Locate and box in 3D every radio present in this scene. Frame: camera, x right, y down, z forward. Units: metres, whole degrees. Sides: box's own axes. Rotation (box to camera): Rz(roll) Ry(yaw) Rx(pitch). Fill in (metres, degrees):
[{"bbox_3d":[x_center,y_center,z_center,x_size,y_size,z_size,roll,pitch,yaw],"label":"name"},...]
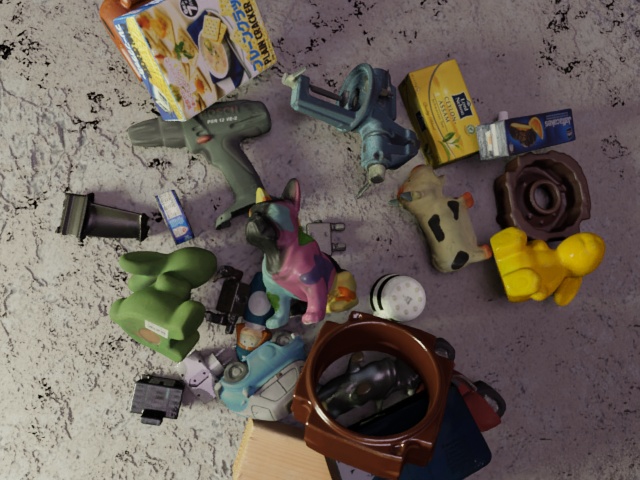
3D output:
[{"bbox_3d":[0.125,0.314,0.798,0.230,0.073,0.131,-20,81,-18],"label":"radio"}]

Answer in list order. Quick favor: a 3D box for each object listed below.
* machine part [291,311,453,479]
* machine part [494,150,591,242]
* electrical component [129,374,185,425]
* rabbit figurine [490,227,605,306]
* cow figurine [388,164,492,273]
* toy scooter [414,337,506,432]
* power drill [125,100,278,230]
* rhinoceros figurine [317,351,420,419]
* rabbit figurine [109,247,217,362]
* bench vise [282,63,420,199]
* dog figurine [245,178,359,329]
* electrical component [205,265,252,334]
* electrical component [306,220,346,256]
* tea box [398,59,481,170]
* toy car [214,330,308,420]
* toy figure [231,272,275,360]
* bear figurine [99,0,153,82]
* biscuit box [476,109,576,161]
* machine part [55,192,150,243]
[{"bbox_3d":[0.075,0.209,0.755,0.202,0.087,0.201,15,50,15],"label":"machine part"},{"bbox_3d":[0.403,-0.076,0.978,0.179,0.056,0.179,1,83,-10],"label":"machine part"},{"bbox_3d":[-0.244,0.237,0.803,0.075,0.119,0.047,11,83,-6],"label":"electrical component"},{"bbox_3d":[0.393,0.049,0.906,0.173,0.162,0.122,-24,45,16],"label":"rabbit figurine"},{"bbox_3d":[0.202,-0.037,0.928,0.127,0.085,0.195,-19,89,-17],"label":"cow figurine"},{"bbox_3d":[0.214,0.267,0.901,0.184,0.075,0.135,45,79,0],"label":"toy scooter"},{"bbox_3d":[-0.174,-0.123,0.879,0.232,0.086,0.207,-21,81,-14],"label":"power drill"},{"bbox_3d":[0.070,0.239,0.863,0.190,0.112,0.073,-23,45,1],"label":"rhinoceros figurine"},{"bbox_3d":[-0.232,0.079,0.832,0.159,0.121,0.170,19,49,8],"label":"rabbit figurine"},{"bbox_3d":[0.046,-0.205,0.887,0.240,0.129,0.223,15,74,-25],"label":"bench vise"},{"bbox_3d":[-0.032,0.017,0.829,0.191,0.109,0.219,-14,95,-51],"label":"dog figurine"},{"bbox_3d":[-0.150,0.093,0.862,0.045,0.078,0.102,21,83,-28],"label":"electrical component"},{"bbox_3d":[-0.002,-0.003,0.918,0.094,0.021,0.063,-3,85,-9],"label":"electrical component"},{"bbox_3d":[0.217,-0.220,0.954,0.098,0.068,0.169,-21,87,-11],"label":"tea box"},{"bbox_3d":[-0.072,0.221,0.828,0.162,0.109,0.103,-33,57,-18],"label":"toy car"},{"bbox_3d":[-0.104,0.129,0.871,0.064,0.057,0.154,12,82,30],"label":"toy figure"},{"bbox_3d":[-0.246,-0.368,0.869,0.196,0.120,0.132,-34,94,-16],"label":"bear figurine"},{"bbox_3d":[0.362,-0.185,0.935,0.203,0.059,0.062,-16,99,-33],"label":"biscuit box"},{"bbox_3d":[-0.342,-0.031,0.855,0.139,0.039,0.084,12,77,-7],"label":"machine part"}]
